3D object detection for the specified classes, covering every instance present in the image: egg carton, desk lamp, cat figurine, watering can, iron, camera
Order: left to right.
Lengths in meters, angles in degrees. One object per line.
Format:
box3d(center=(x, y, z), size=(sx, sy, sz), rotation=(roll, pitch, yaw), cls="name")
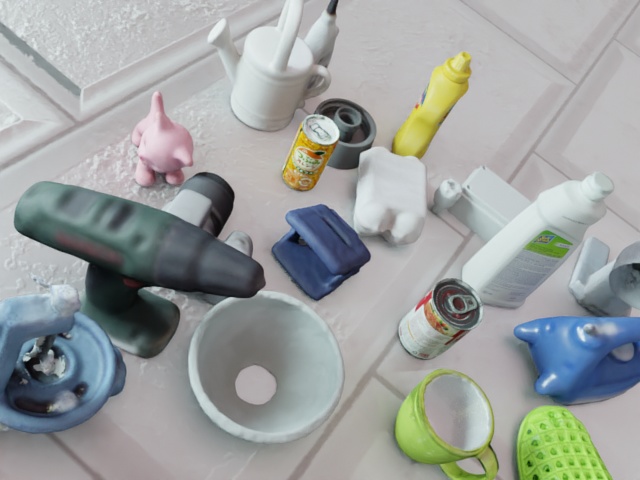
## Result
box3d(center=(-0.197, -0.127, 0.720), size=(0.067, 0.117, 0.127), rotation=(-4, 60, -23), cls="cat figurine")
box3d(center=(-0.137, -0.015, 0.679), size=(0.143, 0.100, 0.137), rotation=(26, 53, -3), cls="camera")
box3d(center=(-0.068, -0.255, 0.807), size=(0.173, 0.194, 0.101), rotation=(-5, 60, -24), cls="watering can")
box3d(center=(0.101, -0.064, 0.825), size=(0.107, 0.069, 0.150), rotation=(15, 54, -12), cls="egg carton")
box3d(center=(0.399, 0.138, 0.763), size=(0.259, 0.141, 0.118), rotation=(0, 58, -21), cls="iron")
box3d(center=(0.459, 0.032, 0.810), size=(0.118, 0.213, 0.203), rotation=(34, 53, 3), cls="desk lamp")

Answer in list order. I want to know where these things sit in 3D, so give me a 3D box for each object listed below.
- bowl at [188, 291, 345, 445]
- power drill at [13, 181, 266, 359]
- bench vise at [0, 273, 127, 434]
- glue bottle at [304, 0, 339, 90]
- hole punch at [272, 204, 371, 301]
box3d(center=(-0.062, 0.144, 0.620), size=(0.168, 0.074, 0.167), rotation=(10, 55, -15), cls="bowl")
box3d(center=(-0.177, 0.036, 0.563), size=(0.230, 0.208, 0.076), rotation=(25, 53, -4), cls="power drill")
box3d(center=(-0.260, 0.117, 0.469), size=(0.208, 0.219, 0.121), rotation=(-33, 74, -34), cls="bench vise")
box3d(center=(-0.001, -0.301, 0.876), size=(0.037, 0.173, 0.078), rotation=(38, 53, 6), cls="glue bottle")
box3d(center=(0.007, 0.003, 0.730), size=(0.101, 0.091, 0.108), rotation=(-33, 74, -34), cls="hole punch")
